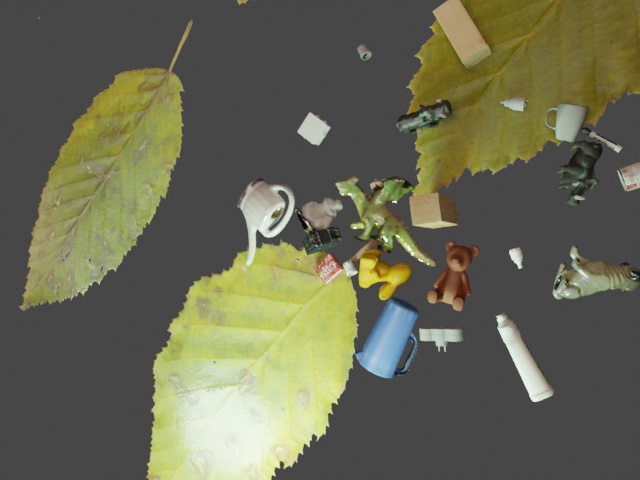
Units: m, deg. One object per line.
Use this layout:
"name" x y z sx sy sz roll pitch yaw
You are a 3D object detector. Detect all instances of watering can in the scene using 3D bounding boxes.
"watering can" -0.237 -0.090 1.984 0.227 0.344 0.104 46 17 24

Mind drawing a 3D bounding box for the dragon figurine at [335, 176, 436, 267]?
"dragon figurine" 0.234 -0.093 1.725 0.411 0.240 0.123 23 12 10

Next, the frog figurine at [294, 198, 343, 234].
"frog figurine" 0.006 -0.094 1.874 0.160 0.120 0.140 -28 42 -16
